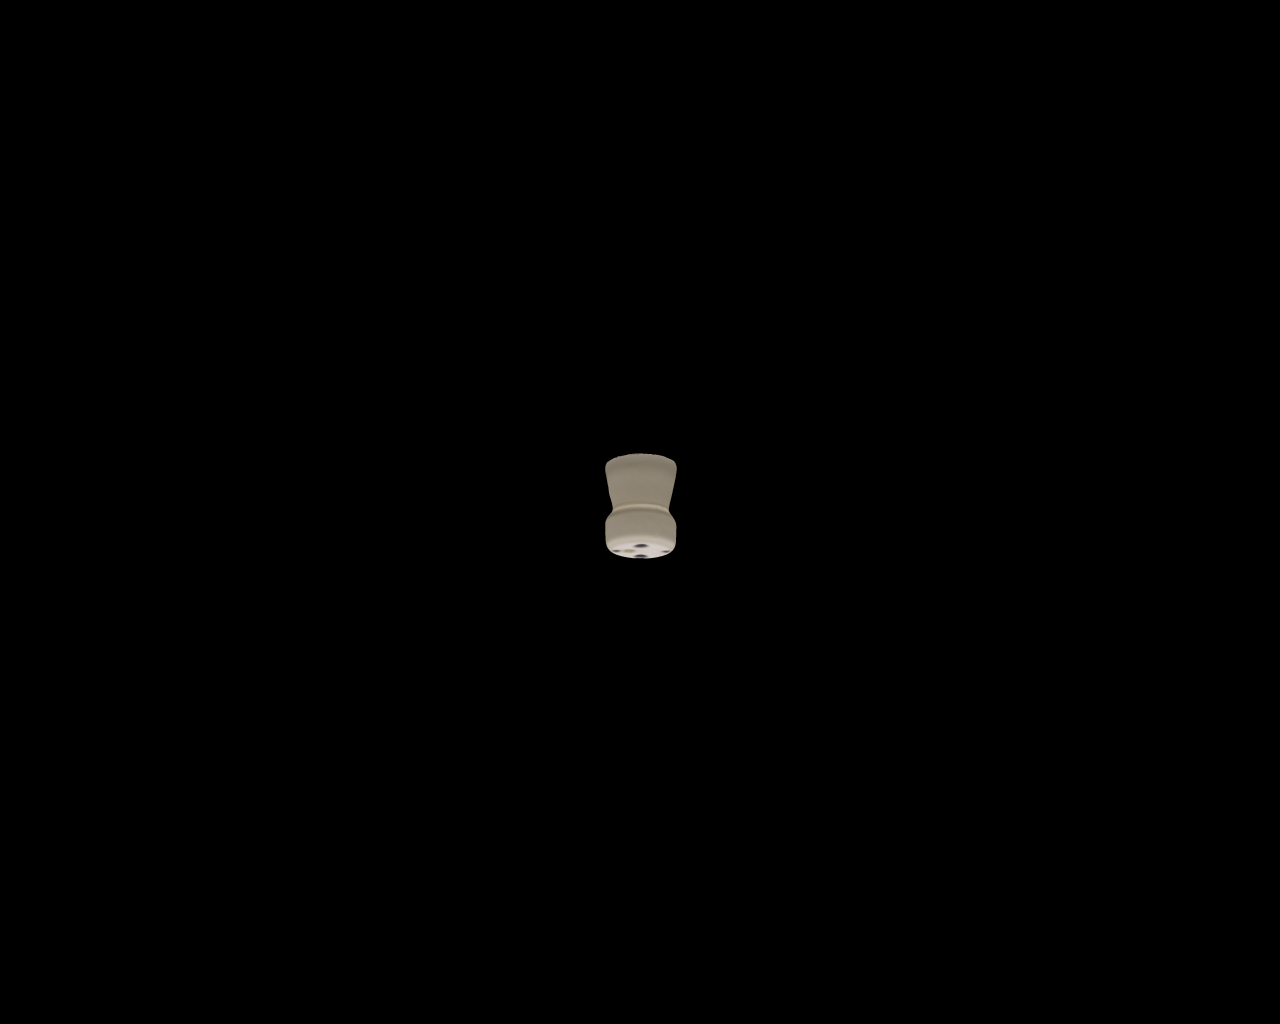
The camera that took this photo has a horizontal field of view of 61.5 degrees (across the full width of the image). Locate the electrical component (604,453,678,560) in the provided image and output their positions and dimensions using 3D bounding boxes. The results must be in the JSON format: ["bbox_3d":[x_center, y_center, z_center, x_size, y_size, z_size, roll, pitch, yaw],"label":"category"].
[{"bbox_3d":[0.001,-0.003,0.650,0.045,0.055,0.045,0,-17,0],"label":"electrical component"}]
